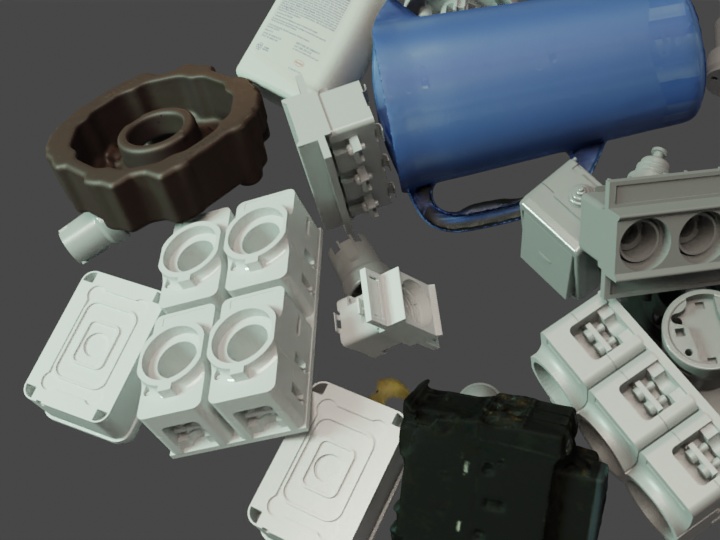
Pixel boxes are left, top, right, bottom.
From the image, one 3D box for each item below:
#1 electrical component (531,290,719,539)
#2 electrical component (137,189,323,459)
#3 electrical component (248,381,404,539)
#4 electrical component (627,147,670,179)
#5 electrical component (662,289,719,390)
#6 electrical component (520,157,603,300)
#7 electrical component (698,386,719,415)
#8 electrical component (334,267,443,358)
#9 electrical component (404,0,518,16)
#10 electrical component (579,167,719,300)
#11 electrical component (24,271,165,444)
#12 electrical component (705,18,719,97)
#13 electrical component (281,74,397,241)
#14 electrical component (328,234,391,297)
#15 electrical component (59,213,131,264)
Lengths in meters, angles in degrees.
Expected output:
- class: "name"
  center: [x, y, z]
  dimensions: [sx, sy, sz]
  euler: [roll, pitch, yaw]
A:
- class: "electrical component"
  center: [0.183, 0.100, 0.709]
  dimensions: [0.062, 0.089, 0.150]
  euler: [-33, 62, -6]
- class: "electrical component"
  center: [-0.092, 0.032, 0.781]
  dimensions: [0.105, 0.060, 0.186]
  euler: [-14, 46, 18]
- class: "electrical component"
  center: [-0.017, 0.145, 0.747]
  dimensions: [0.078, 0.057, 0.113]
  euler: [20, 69, 20]
- class: "electrical component"
  center: [0.215, -0.057, 0.811]
  dimensions: [0.040, 0.040, 0.078]
  euler: [16, 68, 19]
- class: "electrical component"
  center: [0.223, 0.047, 0.696]
  dimensions: [0.055, 0.047, 0.055]
  euler: [-5, 63, 9]
- class: "electrical component"
  center: [0.153, -0.029, 0.777]
  dimensions: [0.061, 0.096, 0.061]
  euler: [-39, 63, -8]
- class: "electrical component"
  center: [0.271, 0.095, 0.718]
  dimensions: [0.077, 0.047, 0.065]
  euler: [-25, 61, -1]
- class: "electrical component"
  center: [0.020, 0.034, 0.787]
  dimensions: [0.064, 0.081, 0.042]
  euler: [-27, 56, 31]
- class: "electrical component"
  center: [0.083, -0.210, 0.886]
  dimensions: [0.099, 0.099, 0.064]
  euler: [1, 58, 12]
- class: "electrical component"
  center: [0.211, -0.030, 0.707]
  dimensions: [0.121, 0.078, 0.063]
  euler: [-7, 21, -12]
- class: "electrical component"
  center: [-0.192, 0.067, 0.823]
  dimensions: [0.078, 0.057, 0.113]
  euler: [16, 68, 19]
- class: "electrical component"
  center: [0.297, -0.168, 0.848]
  dimensions: [0.045, 0.045, 0.055]
  euler: [12, 67, 17]
- class: "electrical component"
  center: [-0.013, -0.088, 0.828]
  dimensions: [0.063, 0.121, 0.078]
  euler: [-19, 61, -1]
- class: "electrical component"
  center: [0.000, 0.000, 0.828]
  dimensions: [0.040, 0.040, 0.046]
  euler: [-28, 55, -3]
- class: "electrical component"
  center: [-0.220, -0.031, 0.890]
  dimensions: [0.046, 0.040, 0.040]
  euler: [-34, 62, -1]
